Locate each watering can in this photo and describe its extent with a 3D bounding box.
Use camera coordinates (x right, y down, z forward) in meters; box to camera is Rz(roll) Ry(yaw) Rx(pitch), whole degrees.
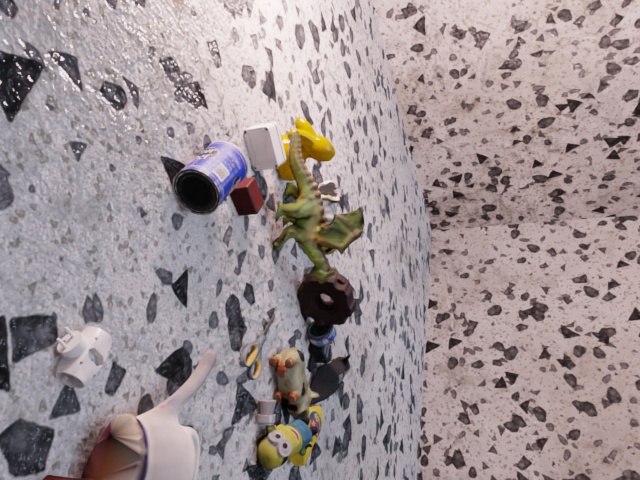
[{"bbox_3d":[-0.262,0.330,0.833,0.104,0.355,0.220,-5,-29,22],"label":"watering can"}]

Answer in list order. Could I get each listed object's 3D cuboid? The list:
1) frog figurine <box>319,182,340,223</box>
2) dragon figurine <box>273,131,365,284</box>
[{"bbox_3d":[0.016,-0.088,1.647,0.123,0.156,0.140,-15,35,-23],"label":"frog figurine"},{"bbox_3d":[0.004,-0.069,1.375,0.243,0.404,0.124,13,20,13],"label":"dragon figurine"}]
